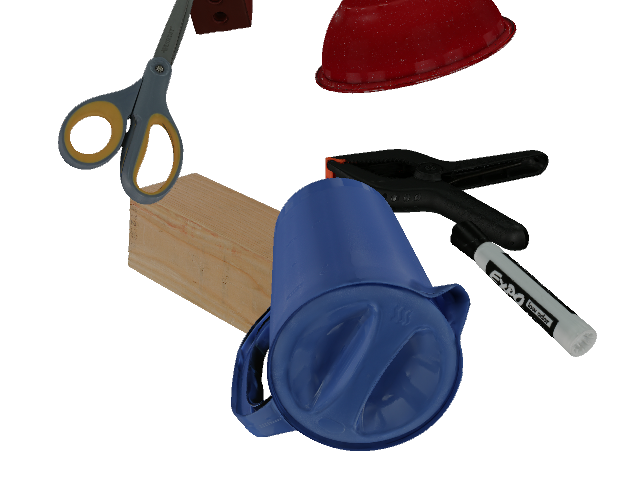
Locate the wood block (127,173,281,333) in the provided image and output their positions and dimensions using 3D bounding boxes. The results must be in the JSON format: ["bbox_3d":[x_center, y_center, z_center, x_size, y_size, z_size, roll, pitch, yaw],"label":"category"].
[{"bbox_3d":[-0.089,0.014,1.048,0.206,0.090,0.090,25,30,36],"label":"wood block"}]

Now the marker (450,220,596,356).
[{"bbox_3d":[0.114,0.024,0.620,0.020,0.020,0.121,0,32,-34],"label":"marker"}]

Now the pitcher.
[{"bbox_3d":[0.013,0.047,0.822,0.149,0.145,0.243,7,23,-8],"label":"pitcher"}]

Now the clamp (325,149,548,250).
[{"bbox_3d":[0.109,-0.056,0.998,0.210,0.036,0.164,12,32,20],"label":"clamp"}]

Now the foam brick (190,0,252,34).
[{"bbox_3d":[-0.093,-0.231,0.949,0.053,0.051,0.078,-7,-40,6],"label":"foam brick"}]

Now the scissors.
[{"bbox_3d":[-0.138,-0.119,0.776,0.096,0.202,0.016,7,-27,-19],"label":"scissors"}]

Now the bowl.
[{"bbox_3d":[0.066,-0.170,0.830,0.162,0.055,0.162,-15,24,6],"label":"bowl"}]
